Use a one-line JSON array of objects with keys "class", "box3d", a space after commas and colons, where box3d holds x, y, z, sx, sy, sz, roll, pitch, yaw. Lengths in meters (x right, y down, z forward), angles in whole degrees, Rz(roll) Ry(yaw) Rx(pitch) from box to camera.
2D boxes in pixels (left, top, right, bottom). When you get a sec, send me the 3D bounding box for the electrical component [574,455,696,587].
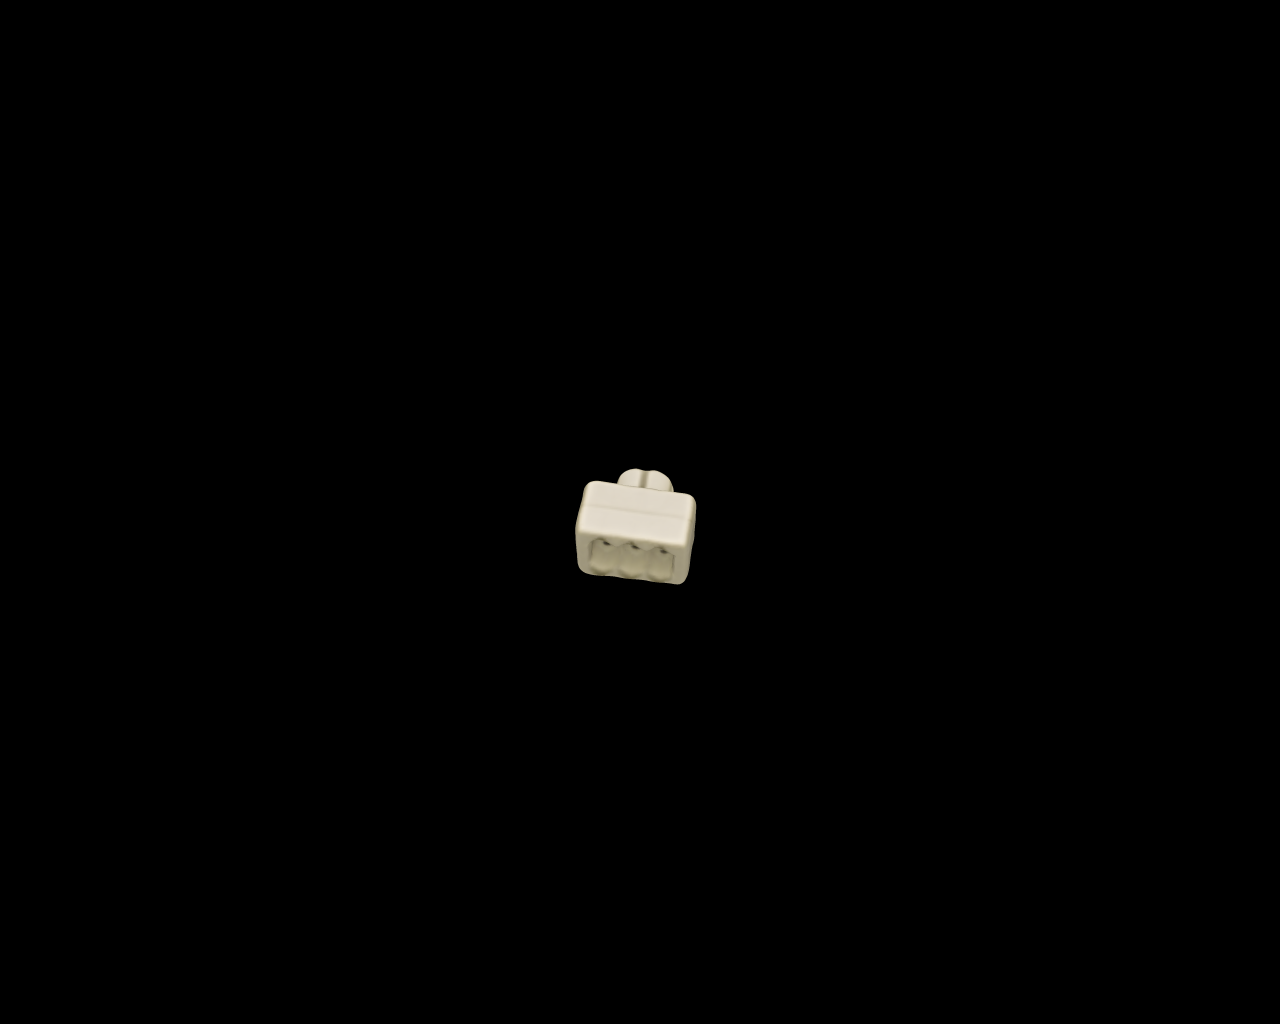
[{"class": "electrical component", "box3d": [0.001, -0.003, 0.650, 0.066, 0.077, 0.047, 8, -33, 5]}]
